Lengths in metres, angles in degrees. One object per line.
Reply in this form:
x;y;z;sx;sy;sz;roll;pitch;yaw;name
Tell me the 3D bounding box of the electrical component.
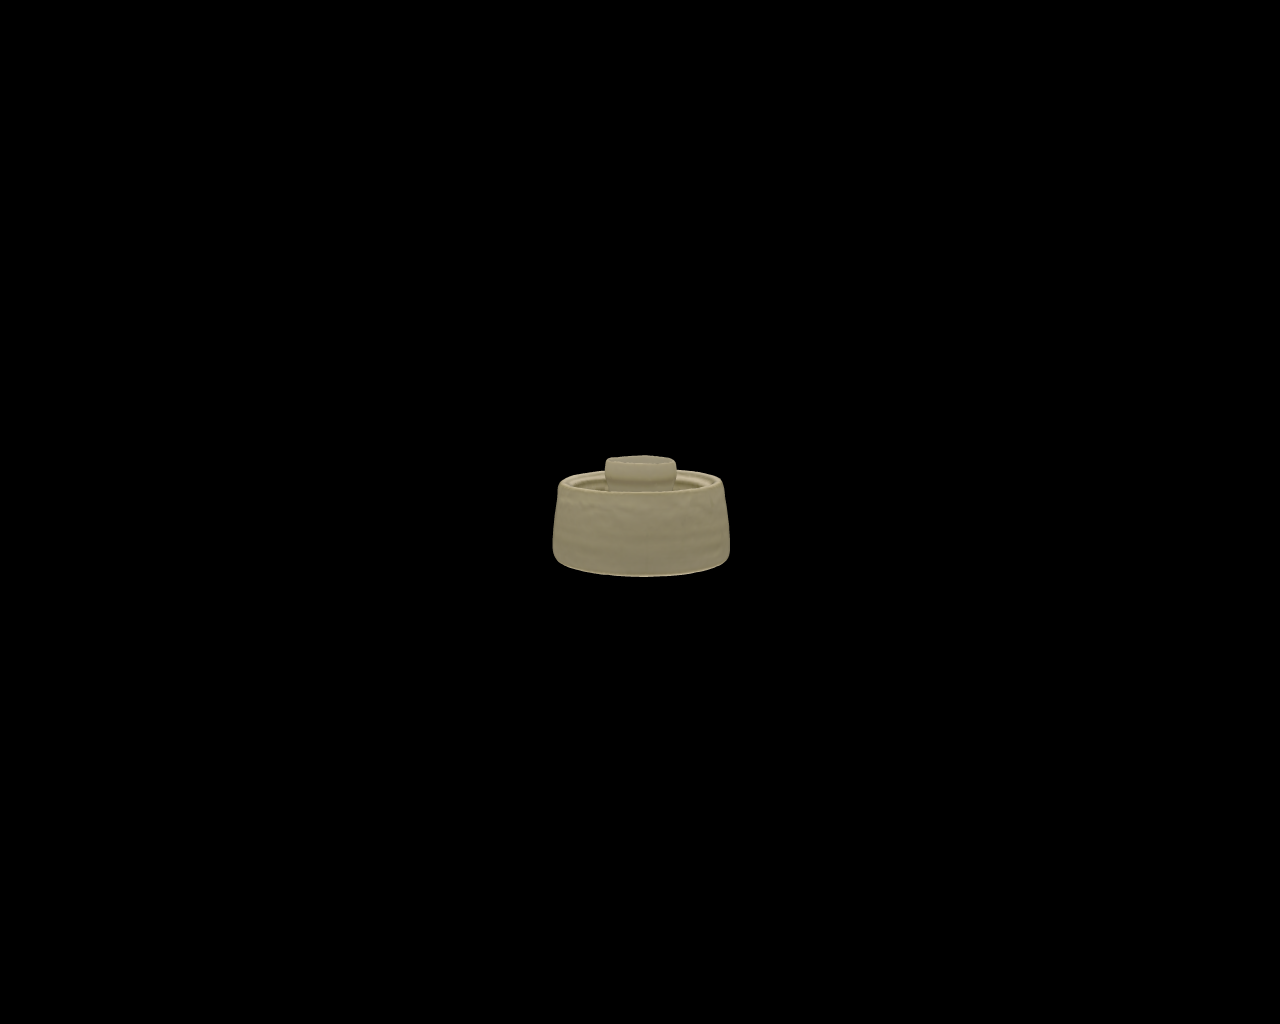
0.001;-0.003;0.650;0.108;0.060;0.108;0;11;0;electrical component
